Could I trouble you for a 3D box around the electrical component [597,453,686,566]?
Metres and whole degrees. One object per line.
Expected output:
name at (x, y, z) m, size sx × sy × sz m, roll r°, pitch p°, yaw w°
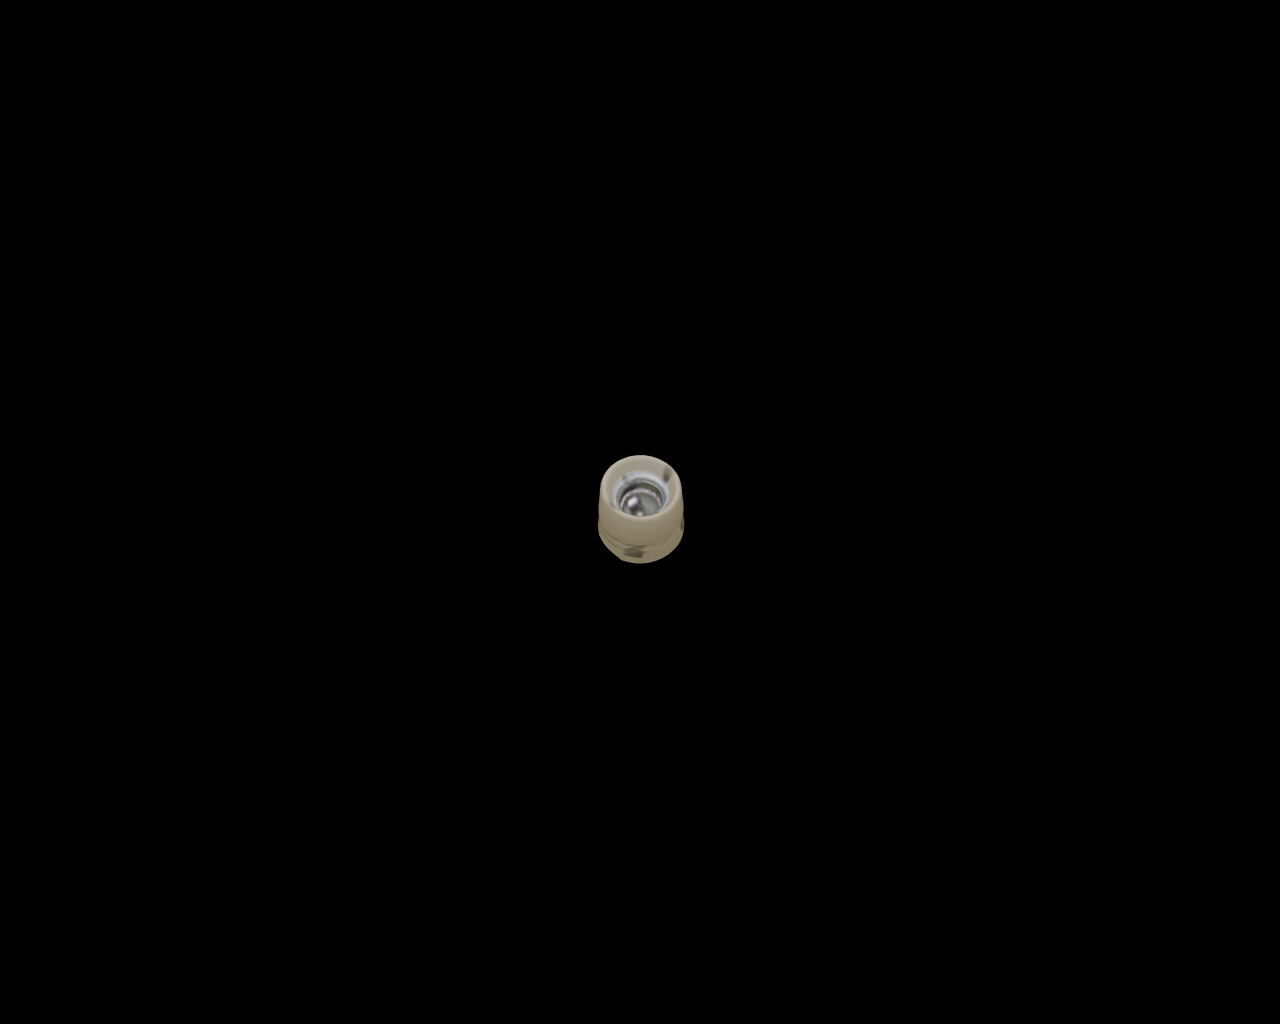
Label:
electrical component at (0.001, -0.003, 0.650) m, size 0.055 × 0.055 × 0.047 m, roll 0°, pitch -33°, yaw 0°
